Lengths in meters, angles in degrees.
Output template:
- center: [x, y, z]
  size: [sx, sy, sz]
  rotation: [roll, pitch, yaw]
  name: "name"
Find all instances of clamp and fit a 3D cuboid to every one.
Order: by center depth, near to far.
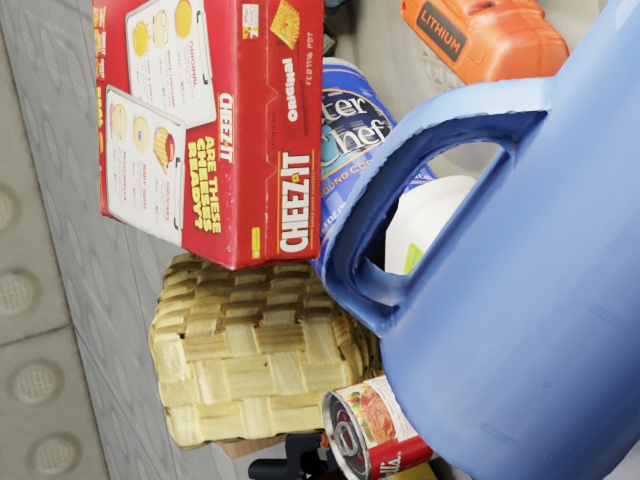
- center: [-0.011, 0.239, 1.077]
  size: [0.165, 0.036, 0.210]
  rotation: [39, 142, 27]
  name: "clamp"

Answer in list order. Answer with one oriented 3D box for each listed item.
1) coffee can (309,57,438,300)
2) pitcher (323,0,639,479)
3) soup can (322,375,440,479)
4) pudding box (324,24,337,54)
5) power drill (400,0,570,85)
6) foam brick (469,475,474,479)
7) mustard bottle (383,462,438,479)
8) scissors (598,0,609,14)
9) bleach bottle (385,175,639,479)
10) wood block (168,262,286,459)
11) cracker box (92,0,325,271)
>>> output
- center: [0.018, -0.041, 0.722]
  size: [0.103, 0.102, 0.140]
  rotation: [97, 150, -48]
  name: "coffee can"
- center: [0.112, -0.009, 0.419]
  size: [0.145, 0.149, 0.243]
  rotation: [58, 147, 25]
  name: "pitcher"
- center: [0.061, 0.121, 0.737]
  size: [0.069, 0.102, 0.068]
  rotation: [164, 90, -70]
  name: "soup can"
- center: [-0.051, -0.148, 0.829]
  size: [0.114, 0.039, 0.090]
  rotation: [-46, 51, 18]
  name: "pudding box"
- center: [0.097, -0.159, 0.473]
  size: [0.184, 0.057, 0.188]
  rotation: [-120, 31, -46]
  name: "power drill"
- center: [0.124, 0.136, 0.656]
  size: [0.053, 0.051, 0.078]
  rotation: [117, 133, -64]
  name: "foam brick"
- center: [0.070, 0.210, 0.848]
  size: [0.096, 0.058, 0.192]
  rotation: [95, 151, -55]
  name: "mustard bottle"
- center: [0.139, -0.039, 0.527]
  size: [0.096, 0.016, 0.202]
  rotation: [-12, 94, 66]
  name: "scissors"
- center: [0.126, 0.071, 0.587]
  size: [0.251, 0.068, 0.102]
  rotation: [50, 151, 43]
  name: "bleach bottle"
- center: [-0.090, 0.117, 1.153]
  size: [0.091, 0.090, 0.206]
  rotation: [-160, 56, -67]
  name: "wood block"
- center: [-0.079, -0.081, 0.706]
  size: [0.214, 0.071, 0.164]
  rotation: [17, 110, 55]
  name: "cracker box"
